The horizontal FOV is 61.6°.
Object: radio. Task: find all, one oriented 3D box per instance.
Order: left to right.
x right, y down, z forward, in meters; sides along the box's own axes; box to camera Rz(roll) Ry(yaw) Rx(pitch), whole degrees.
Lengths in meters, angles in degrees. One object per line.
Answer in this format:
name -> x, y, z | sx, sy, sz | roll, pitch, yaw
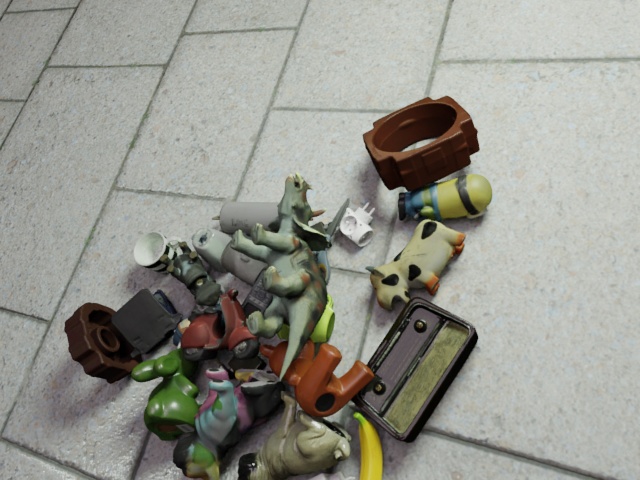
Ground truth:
radio -> 0.163, 0.221, 0.941 | 0.131, 0.073, 0.229 | 31, 80, 31

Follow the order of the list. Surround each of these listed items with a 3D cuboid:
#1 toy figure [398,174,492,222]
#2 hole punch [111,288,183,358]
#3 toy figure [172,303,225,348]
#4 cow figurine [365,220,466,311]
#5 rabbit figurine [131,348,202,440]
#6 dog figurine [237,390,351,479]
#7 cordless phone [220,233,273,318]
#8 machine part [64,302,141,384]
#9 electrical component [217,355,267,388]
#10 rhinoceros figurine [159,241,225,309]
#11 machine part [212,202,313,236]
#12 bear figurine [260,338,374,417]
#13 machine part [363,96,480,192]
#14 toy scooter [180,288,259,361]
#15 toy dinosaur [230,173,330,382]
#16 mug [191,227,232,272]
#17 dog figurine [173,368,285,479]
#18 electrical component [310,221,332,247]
toy figure -> 0.240, -0.077, 1.041 | 0.180, 0.089, 0.082 | -3, 73, 18
hole punch -> -0.375, 0.177, 1.186 | 0.142, 0.092, 0.116 | -40, 86, -3
toy figure -> -0.248, 0.178, 1.139 | 0.154, 0.064, 0.058 | -24, 81, 5
cow figurine -> 0.173, 0.048, 1.014 | 0.127, 0.085, 0.195 | 33, 84, 25
rabbit figurine -> -0.298, 0.289, 1.068 | 0.121, 0.159, 0.170 | -23, 44, 22
dog figurine -> -0.047, 0.385, 0.924 | 0.190, 0.121, 0.172 | -60, 30, -6
cordless phone -> -0.155, 0.093, 1.104 | 0.146, 0.089, 0.184 | 31, 83, -5
machine part -> -0.463, 0.217, 1.145 | 0.056, 0.179, 0.179 | -33, 59, 7
electrical component -> -0.156, 0.245, 1.077 | 0.102, 0.045, 0.078 | -46, 57, -3
rhinoceros figurine -> -0.275, 0.080, 1.160 | 0.073, 0.111, 0.191 | -36, 38, -16
machine part -> -0.132, -0.046, 1.184 | 0.243, 0.079, 0.079 | 3, 68, 22
bear figurine -> -0.016, 0.219, 0.953 | 0.132, 0.120, 0.196 | -53, 29, 3
machine part -> 0.199, -0.193, 1.075 | 0.201, 0.087, 0.202 | -24, 36, 6
toy scooter -> -0.199, 0.167, 1.051 | 0.184, 0.075, 0.135 | -9, 81, 28
toy dinosaur -> -0.046, 0.071, 0.980 | 0.131, 0.192, 0.405 | -43, 48, 41
mug -> -0.239, 0.010, 1.185 | 0.110, 0.107, 0.081 | 28, 78, 28
dog figurine -> -0.167, 0.354, 0.996 | 0.109, 0.191, 0.219 | -161, 80, -68
electrical component -> -0.002, -0.003, 1.145 | 0.094, 0.021, 0.063 | -26, 60, 8
